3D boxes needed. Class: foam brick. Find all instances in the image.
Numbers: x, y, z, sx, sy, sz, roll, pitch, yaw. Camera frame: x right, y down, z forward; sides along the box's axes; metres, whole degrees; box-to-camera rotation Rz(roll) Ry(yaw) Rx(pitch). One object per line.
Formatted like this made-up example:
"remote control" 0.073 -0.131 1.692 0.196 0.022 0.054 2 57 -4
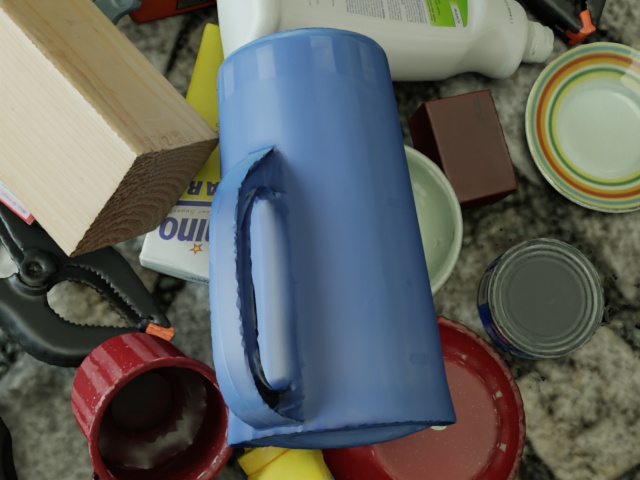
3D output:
"foam brick" 0.103 -0.062 0.772 0.053 0.051 0.078 -12 82 -10

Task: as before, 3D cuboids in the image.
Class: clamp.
"clamp" 0.187 -0.238 0.822 0.120 0.039 0.171 -22 87 -6
"clamp" -0.195 0.017 0.717 0.210 0.036 0.164 20 59 -12

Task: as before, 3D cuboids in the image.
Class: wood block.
"wood block" -0.175 -0.099 0.681 0.206 0.090 0.091 46 120 13

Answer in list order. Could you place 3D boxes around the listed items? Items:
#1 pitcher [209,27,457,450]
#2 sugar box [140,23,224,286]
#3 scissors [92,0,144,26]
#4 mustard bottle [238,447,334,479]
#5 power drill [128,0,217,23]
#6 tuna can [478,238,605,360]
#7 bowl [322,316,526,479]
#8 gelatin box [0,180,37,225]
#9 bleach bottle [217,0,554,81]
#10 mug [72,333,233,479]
"pitcher" -0.004 0.001 0.632 0.145 0.149 0.243 -4 77 -13
"sugar box" -0.060 -0.055 0.752 0.093 0.048 0.176 14 77 -5
"scissors" -0.135 -0.144 0.728 0.202 0.016 0.096 -7 96 22
"mustard bottle" 0.004 0.194 0.689 0.058 0.096 0.191 -32 85 -10
"power drill" -0.130 -0.257 0.773 0.184 0.057 0.188 -17 82 -11
"tuna can" 0.158 0.043 0.768 0.086 0.034 0.086 1 79 -7
"bowl" 0.072 0.127 0.731 0.162 0.055 0.162 1 80 -8
"gelatin box" -0.203 -0.059 0.720 0.089 0.073 0.030 39 120 1
"bleach bottle" 0.057 -0.150 0.751 0.250 0.068 0.102 5 58 -24
"mug" -0.113 0.117 0.671 0.093 0.082 0.117 23 91 -28
